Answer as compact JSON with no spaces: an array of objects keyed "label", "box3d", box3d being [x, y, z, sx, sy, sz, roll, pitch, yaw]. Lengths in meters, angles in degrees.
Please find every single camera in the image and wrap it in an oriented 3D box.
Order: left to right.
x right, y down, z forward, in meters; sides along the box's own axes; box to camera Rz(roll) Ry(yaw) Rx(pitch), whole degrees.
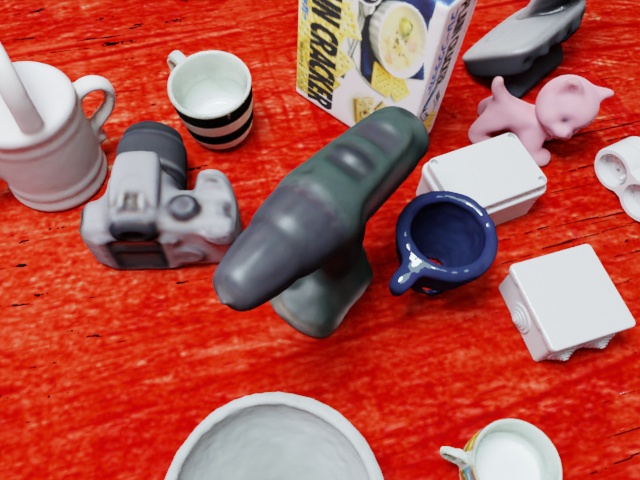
[{"label":"camera","box3d":[-0.150,-0.051,0.554,0.143,0.101,0.137,-2,62,-5]}]

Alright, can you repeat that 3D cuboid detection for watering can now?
[{"label":"watering can","box3d":[-0.277,-0.111,0.523,0.100,0.194,0.173,33,65,13]}]

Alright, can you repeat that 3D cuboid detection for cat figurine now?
[{"label":"cat figurine","box3d":[0.240,-0.144,0.620,0.127,0.118,0.067,18,62,6]}]

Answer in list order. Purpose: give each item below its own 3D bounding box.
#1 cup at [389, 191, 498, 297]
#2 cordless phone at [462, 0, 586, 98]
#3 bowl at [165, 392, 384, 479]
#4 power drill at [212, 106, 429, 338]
[{"label":"cup","box3d":[0.101,0.023,0.535,0.091,0.095,0.118,40,67,16]},{"label":"cordless phone","box3d":[0.250,-0.269,0.649,0.094,0.185,0.148,39,66,16]},{"label":"bowl","box3d":[-0.034,0.209,0.439,0.167,0.075,0.167,2,62,-3]},{"label":"power drill","box3d":[0.004,0.002,0.475,0.075,0.208,0.230,33,65,13]}]
